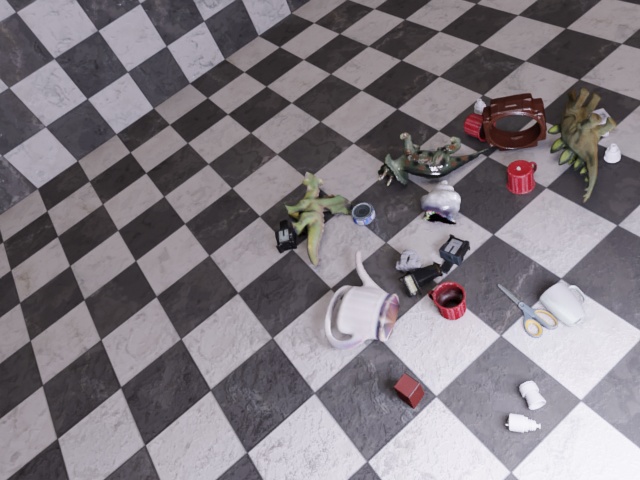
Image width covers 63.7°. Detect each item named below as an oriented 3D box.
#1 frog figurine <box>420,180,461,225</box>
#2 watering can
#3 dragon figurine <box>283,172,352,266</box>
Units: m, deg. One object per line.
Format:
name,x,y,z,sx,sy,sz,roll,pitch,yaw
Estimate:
frog figurine,0.413,-0.143,1.751,0.137,0.121,0.162,-5,60,45
watering can,0.142,0.184,1.597,0.225,0.102,0.355,7,57,27
dragon figurine,0.006,-0.096,1.905,0.243,0.119,0.419,-23,55,-7
